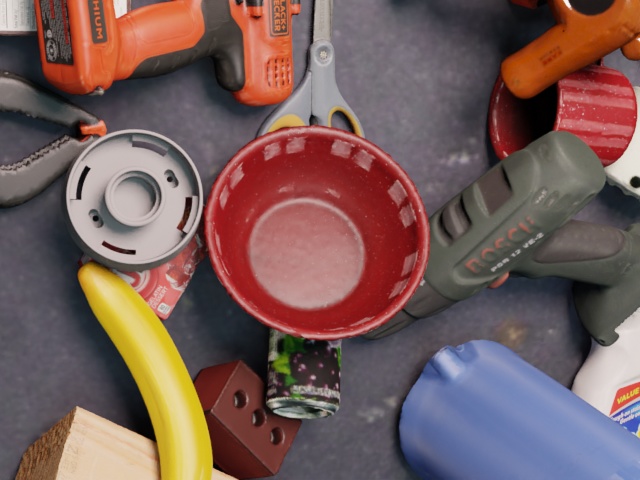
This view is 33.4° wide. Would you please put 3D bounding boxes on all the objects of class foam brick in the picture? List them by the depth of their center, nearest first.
[{"bbox_3d":[-0.062,0.138,0.810,0.078,0.051,0.053,48,48,-23],"label":"foam brick"}]

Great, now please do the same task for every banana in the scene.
[{"bbox_3d":[-0.115,0.106,0.747,0.037,0.069,0.198,-23,81,19],"label":"banana"}]

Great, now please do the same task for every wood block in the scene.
[{"bbox_3d":[-0.118,0.216,0.782,0.205,0.090,0.091,31,133,-23],"label":"wood block"}]

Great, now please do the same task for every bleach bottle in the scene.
[{"bbox_3d":[0.252,0.162,0.933,0.102,0.068,0.251,1,100,-19],"label":"bleach bottle"}]

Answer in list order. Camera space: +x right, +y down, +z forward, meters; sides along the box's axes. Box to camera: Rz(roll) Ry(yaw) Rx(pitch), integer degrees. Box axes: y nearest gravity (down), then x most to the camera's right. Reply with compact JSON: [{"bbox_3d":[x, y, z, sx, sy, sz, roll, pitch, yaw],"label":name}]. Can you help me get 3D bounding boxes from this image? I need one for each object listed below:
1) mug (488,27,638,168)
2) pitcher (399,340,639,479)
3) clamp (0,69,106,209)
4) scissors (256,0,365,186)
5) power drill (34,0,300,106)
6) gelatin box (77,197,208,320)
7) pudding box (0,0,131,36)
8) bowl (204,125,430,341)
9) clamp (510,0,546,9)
[{"bbox_3d":[0.192,-0.110,0.832,0.081,0.093,0.117,3,95,-25],"label":"mug"},{"bbox_3d":[0.180,0.184,0.814,0.149,0.243,0.145,9,101,-29],"label":"pitcher"},{"bbox_3d":[-0.250,-0.053,0.716,0.209,0.036,0.164,-3,104,-22],"label":"clamp"},{"bbox_3d":[-0.016,-0.126,0.793,0.096,0.016,0.202,-17,108,-15],"label":"scissors"},{"bbox_3d":[-0.094,-0.173,0.701,0.187,0.057,0.184,-14,107,-38],"label":"power drill"},{"bbox_3d":[-0.122,0.003,0.779,0.073,0.030,0.089,33,90,-23],"label":"gelatin box"},{"bbox_3d":[-0.183,-0.181,0.709,0.113,0.039,0.090,-2,104,-17],"label":"pudding box"},{"bbox_3d":[-0.005,0.001,0.770,0.162,0.055,0.162,3,69,-9],"label":"bowl"},{"bbox_3d":[0.198,-0.261,0.821,0.120,0.039,0.171,42,85,-27],"label":"clamp"}]
